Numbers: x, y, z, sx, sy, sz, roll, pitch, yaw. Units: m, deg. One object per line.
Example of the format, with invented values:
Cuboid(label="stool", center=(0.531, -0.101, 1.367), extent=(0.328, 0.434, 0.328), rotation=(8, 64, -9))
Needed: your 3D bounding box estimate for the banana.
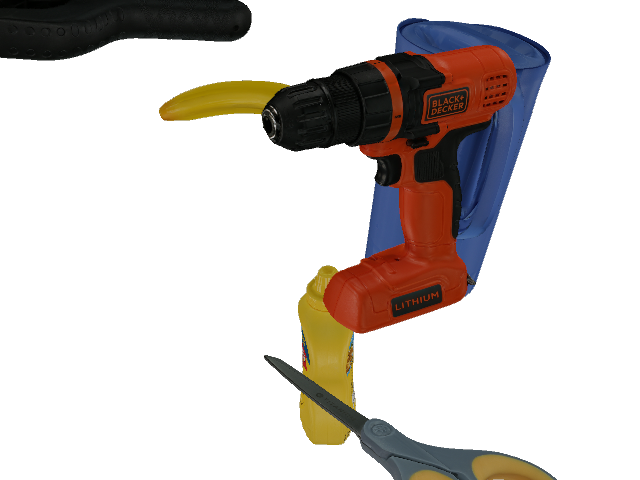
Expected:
Cuboid(label="banana", center=(-0.081, -0.151, 1.188), extent=(0.198, 0.037, 0.069), rotation=(9, 44, 19))

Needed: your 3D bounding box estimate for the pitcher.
Cuboid(label="pitcher", center=(0.114, -0.064, 0.949), extent=(0.145, 0.243, 0.149), rotation=(22, 29, 23))

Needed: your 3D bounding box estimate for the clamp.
Cuboid(label="clamp", center=(-0.141, -0.144, 0.645), extent=(0.171, 0.039, 0.120), rotation=(-11, 31, -29))

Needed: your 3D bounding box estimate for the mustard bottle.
Cuboid(label="mustard bottle", center=(0.007, 0.104, 1.045), extent=(0.058, 0.192, 0.096), rotation=(2, 38, 2))

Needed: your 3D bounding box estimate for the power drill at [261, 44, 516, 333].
Cuboid(label="power drill", center=(0.044, -0.032, 0.713), extent=(0.184, 0.188, 0.057), rotation=(-14, 36, -26))

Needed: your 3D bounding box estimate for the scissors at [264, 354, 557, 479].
Cuboid(label="scissors", center=(0.052, 0.106, 0.565), extent=(0.096, 0.016, 0.202), rotation=(-6, 28, -25))
